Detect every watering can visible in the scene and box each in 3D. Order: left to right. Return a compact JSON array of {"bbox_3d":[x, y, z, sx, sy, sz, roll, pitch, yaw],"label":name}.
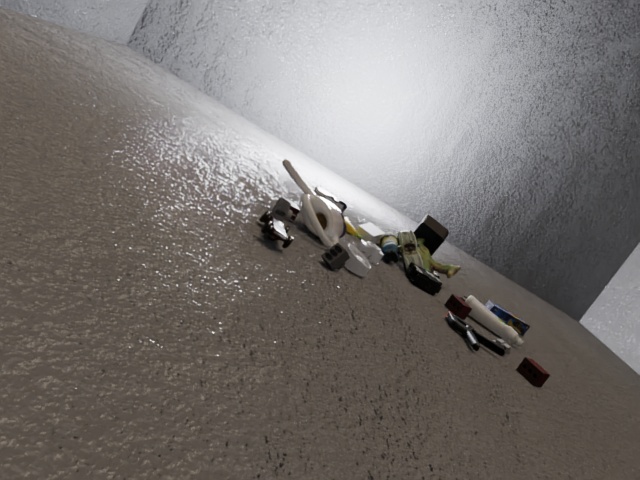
[{"bbox_3d":[-0.012,-0.115,1.762,0.351,0.103,0.223,64,16,14],"label":"watering can"}]

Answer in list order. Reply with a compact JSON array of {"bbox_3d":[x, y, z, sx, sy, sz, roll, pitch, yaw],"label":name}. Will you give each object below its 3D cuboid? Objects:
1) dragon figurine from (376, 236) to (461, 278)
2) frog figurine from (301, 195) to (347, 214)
[{"bbox_3d":[0.395,0.078,2.175,0.410,0.120,0.247,12,23,-12],"label":"dragon figurine"},{"bbox_3d":[0.006,-0.099,1.975,0.161,0.120,0.139,-24,58,-32],"label":"frog figurine"}]
